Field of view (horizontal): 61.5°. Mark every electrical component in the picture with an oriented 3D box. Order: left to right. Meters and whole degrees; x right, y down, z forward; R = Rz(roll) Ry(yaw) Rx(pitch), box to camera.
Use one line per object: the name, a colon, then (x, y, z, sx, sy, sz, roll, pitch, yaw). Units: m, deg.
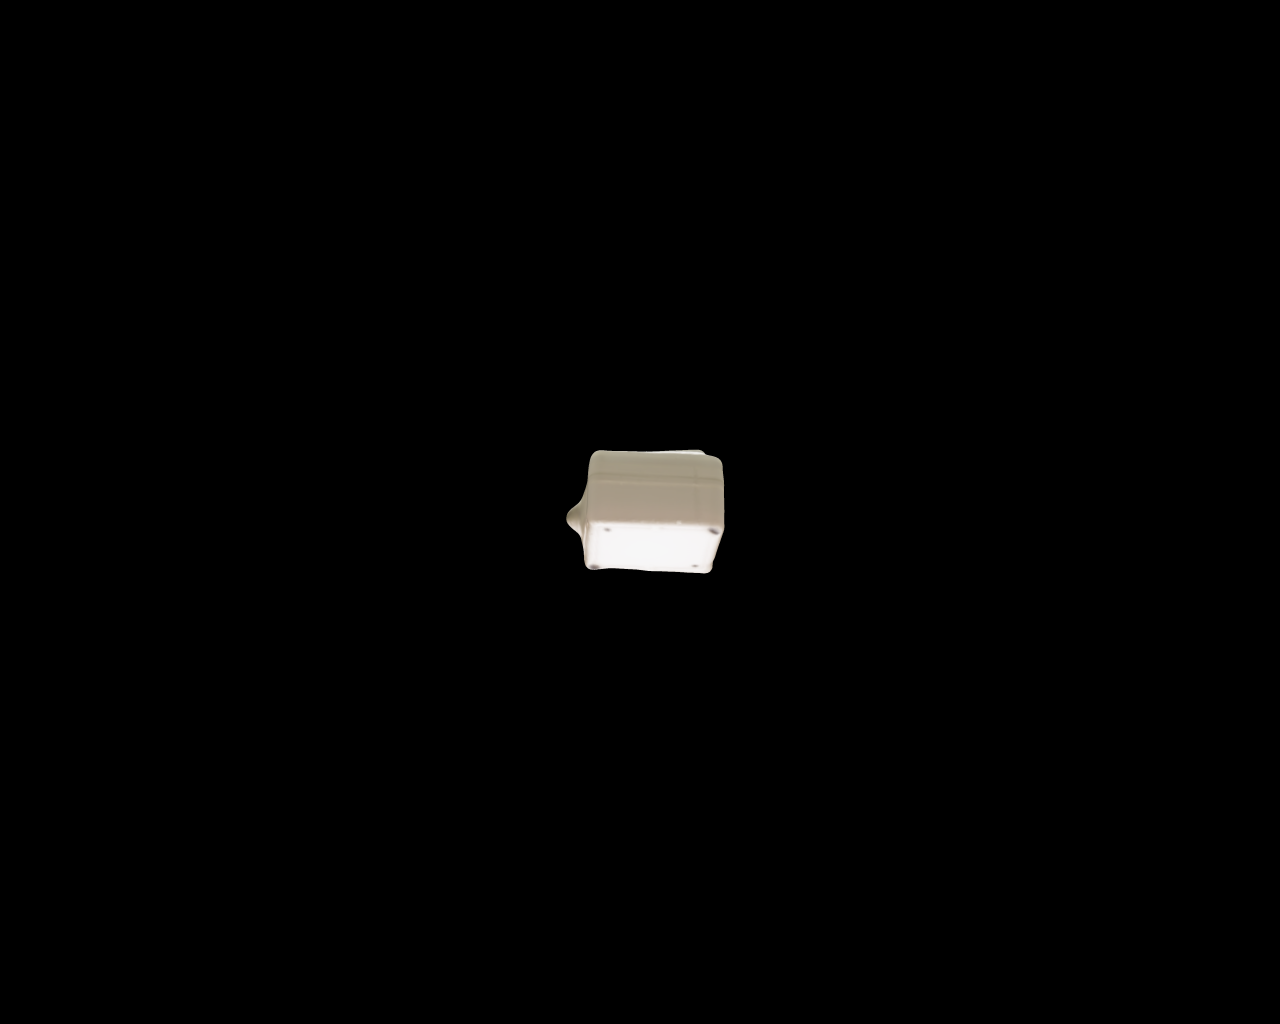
electrical component: (0.001, -0.003, 0.650, 0.096, 0.061, 0.061, 3, -32, -5)
